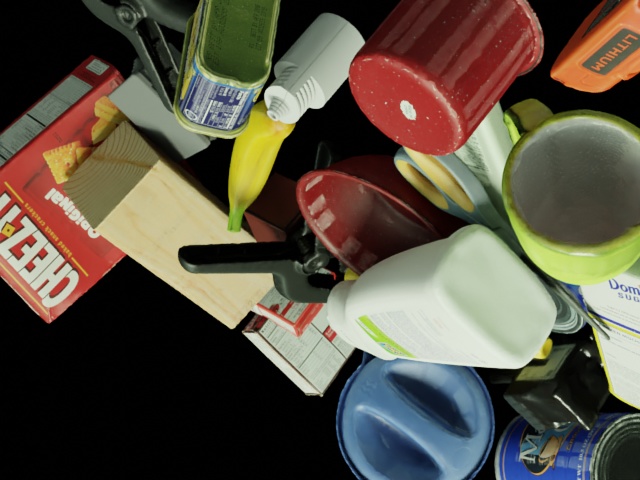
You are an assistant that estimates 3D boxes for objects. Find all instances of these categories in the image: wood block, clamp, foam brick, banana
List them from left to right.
[{"bbox_3d":[-0.133,-0.185,0.841,0.120,0.039,0.171,-27,110,42],"label":"clamp"},{"bbox_3d":[-0.136,-0.011,1.037,0.205,0.090,0.091,42,-178,-43],"label":"wood block"},{"bbox_3d":[-0.049,-0.076,0.900,0.037,0.069,0.198,-1,155,-15],"label":"banana"},{"bbox_3d":[-0.029,-0.015,1.005,0.053,0.051,0.078,27,156,26],"label":"foam brick"},{"bbox_3d":[-0.006,0.001,0.947,0.209,0.165,0.036,33,-158,-52],"label":"clamp"}]

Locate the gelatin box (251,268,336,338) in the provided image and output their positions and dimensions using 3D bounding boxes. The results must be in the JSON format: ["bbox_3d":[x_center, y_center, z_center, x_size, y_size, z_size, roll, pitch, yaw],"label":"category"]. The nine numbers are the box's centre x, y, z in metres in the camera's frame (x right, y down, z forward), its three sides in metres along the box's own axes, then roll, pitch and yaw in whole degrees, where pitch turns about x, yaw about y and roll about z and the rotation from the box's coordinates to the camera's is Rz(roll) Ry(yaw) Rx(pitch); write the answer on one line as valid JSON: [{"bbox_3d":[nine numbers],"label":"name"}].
[{"bbox_3d":[-0.036,0.051,1.116,0.089,0.073,0.030,27,157,25],"label":"gelatin box"}]

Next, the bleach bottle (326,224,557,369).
[{"bbox_3d":[0.066,0.050,0.815,0.102,0.068,0.251,44,159,-15],"label":"bleach bottle"}]

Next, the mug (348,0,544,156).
[{"bbox_3d":[0.063,-0.105,0.634,0.117,0.081,0.093,7,143,53],"label":"mug"}]

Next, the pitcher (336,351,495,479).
[{"bbox_3d":[0.106,0.182,0.993,0.145,0.149,0.242,16,173,16],"label":"pitcher"}]

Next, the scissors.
[{"bbox_3d":[0.120,-0.005,0.751,0.201,0.016,0.096,47,169,-19],"label":"scissors"}]

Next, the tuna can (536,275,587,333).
[{"bbox_3d":[0.169,0.031,0.803,0.086,0.033,0.086,33,158,15],"label":"tuna can"}]

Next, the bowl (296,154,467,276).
[{"bbox_3d":[0.061,-0.017,0.847,0.162,0.055,0.162,31,157,15],"label":"bowl"}]

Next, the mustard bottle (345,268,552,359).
[{"bbox_3d":[0.115,0.065,0.923,0.192,0.058,0.096,18,155,42],"label":"mustard bottle"}]

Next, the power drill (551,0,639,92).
[{"bbox_3d":[0.212,-0.056,0.532,0.187,0.057,0.185,36,155,-1],"label":"power drill"}]

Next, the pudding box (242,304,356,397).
[{"bbox_3d":[-0.017,0.102,1.164,0.113,0.090,0.039,46,157,-20],"label":"pudding box"}]

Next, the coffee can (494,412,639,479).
[{"bbox_3d":[0.236,0.203,0.944,0.102,0.102,0.140,44,158,-13],"label":"coffee can"}]

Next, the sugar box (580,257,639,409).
[{"bbox_3d":[0.238,0.064,0.743,0.093,0.048,0.176,24,151,38],"label":"sugar box"}]

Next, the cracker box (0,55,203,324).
[{"bbox_3d":[-0.244,-0.049,1.050,0.072,0.213,0.164,30,159,48],"label":"cracker box"}]

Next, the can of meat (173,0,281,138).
[{"bbox_3d":[-0.065,-0.136,0.753,0.057,0.102,0.084,11,160,-13],"label":"can of meat"}]
